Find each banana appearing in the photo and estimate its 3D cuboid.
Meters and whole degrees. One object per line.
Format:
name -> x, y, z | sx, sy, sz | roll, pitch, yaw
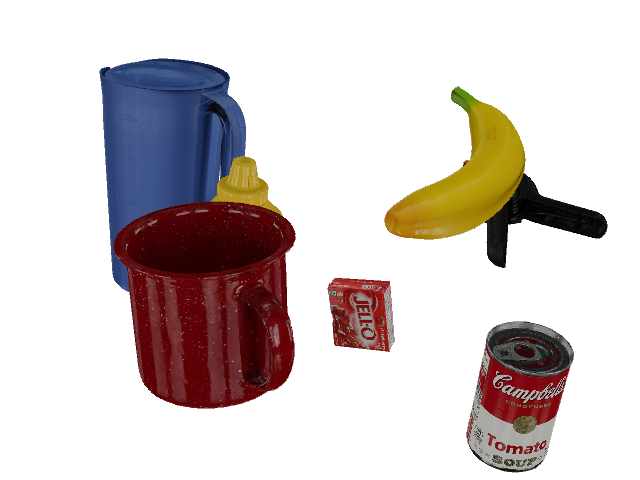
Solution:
banana -> 0.099, -0.045, 0.718 | 0.070, 0.037, 0.197 | 15, 34, 12

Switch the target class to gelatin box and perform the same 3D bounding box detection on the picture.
gelatin box -> 0.051, 0.091, 1.323 | 0.073, 0.089, 0.030 | 4, 29, 20

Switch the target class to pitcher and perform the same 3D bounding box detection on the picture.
pitcher -> -0.159, -0.063, 1.132 | 0.145, 0.243, 0.149 | 0, 23, -10

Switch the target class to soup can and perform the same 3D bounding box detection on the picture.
soup can -> 0.157, 0.125, 0.852 | 0.068, 0.102, 0.068 | 5, 31, -3

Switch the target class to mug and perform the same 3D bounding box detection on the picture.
mug -> -0.051, 0.038, 0.554 | 0.093, 0.081, 0.117 | -20, 31, -34

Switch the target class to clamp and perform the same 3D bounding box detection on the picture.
clamp -> 0.194, -0.034, 1.035 | 0.120, 0.039, 0.171 | -6, 34, -12

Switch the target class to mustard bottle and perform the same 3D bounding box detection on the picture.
mustard bottle -> -0.068, 0.021, 0.886 | 0.058, 0.192, 0.096 | 22, 31, 28
